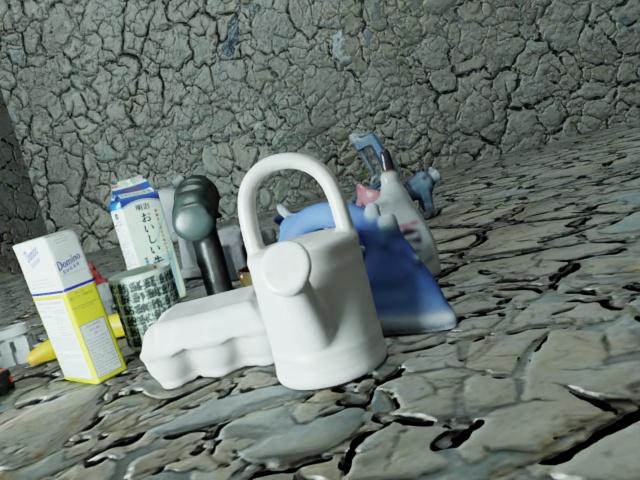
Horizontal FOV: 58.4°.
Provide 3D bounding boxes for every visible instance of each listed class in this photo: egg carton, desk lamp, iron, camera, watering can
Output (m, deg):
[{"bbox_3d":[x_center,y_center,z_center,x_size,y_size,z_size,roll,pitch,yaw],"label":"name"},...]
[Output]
[{"bbox_3d":[-0.103,0.096,0.591,0.150,0.069,0.107,-15,8,1],"label":"egg carton"},{"bbox_3d":[-0.288,-0.027,1.292,0.202,0.213,0.118,-7,11,45],"label":"desk lamp"},{"bbox_3d":[0.034,0.019,0.621,0.119,0.141,0.257,-20,10,-36],"label":"iron"},{"bbox_3d":[-0.174,0.020,1.165,0.136,0.101,0.143,-9,9,34],"label":"camera"},{"bbox_3d":[-0.010,0.021,0.490,0.101,0.194,0.172,-17,8,-14],"label":"watering can"}]

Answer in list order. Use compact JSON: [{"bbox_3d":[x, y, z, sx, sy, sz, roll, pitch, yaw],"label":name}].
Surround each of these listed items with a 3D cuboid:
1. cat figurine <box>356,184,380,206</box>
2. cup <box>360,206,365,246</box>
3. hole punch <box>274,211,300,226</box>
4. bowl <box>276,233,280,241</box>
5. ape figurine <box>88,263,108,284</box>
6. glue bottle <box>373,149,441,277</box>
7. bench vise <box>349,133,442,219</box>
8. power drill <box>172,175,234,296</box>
[{"bbox_3d":[0.089,-0.057,1.158,0.127,0.118,0.067,-8,10,42],"label":"cat figurine"},{"bbox_3d":[0.053,0.002,0.881,0.117,0.095,0.091,-15,8,1],"label":"cup"},{"bbox_3d":[-0.036,-0.028,1.290,0.108,0.091,0.101,-8,10,41],"label":"hole punch"},{"bbox_3d":[0.009,0.004,1.032,0.167,0.075,0.167,-14,8,2],"label":"bowl"},{"bbox_3d":[-0.515,0.097,1.288,0.078,0.092,0.076,-20,9,-35],"label":"ape figurine"},{"bbox_3d":[0.099,-0.029,0.724,0.078,0.173,0.037,-17,8,-17],"label":"glue bottle"},{"bbox_3d":[0.150,-0.139,1.256,0.208,0.220,0.121,-18,8,-21],"label":"bench vise"},{"bbox_3d":[-0.166,0.005,0.847,0.075,0.208,0.229,-16,8,-6],"label":"power drill"}]
